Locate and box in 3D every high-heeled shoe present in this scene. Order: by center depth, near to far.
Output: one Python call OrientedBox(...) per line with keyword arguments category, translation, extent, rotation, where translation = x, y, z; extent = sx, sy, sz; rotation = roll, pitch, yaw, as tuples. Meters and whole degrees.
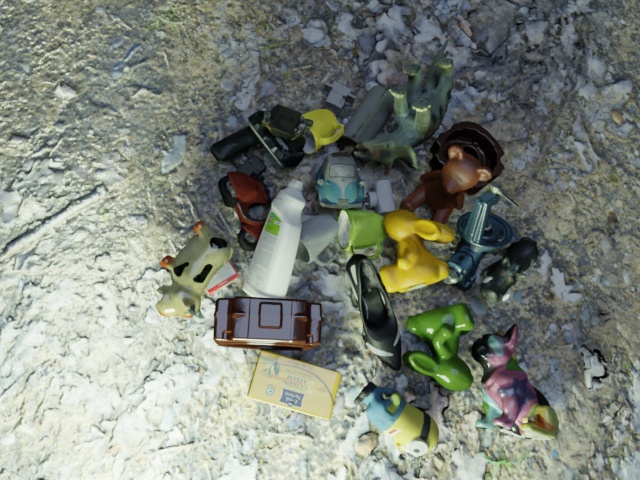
OrientedBox(category="high-heeled shoe", translation=(0.122, 0.146, 1.103), extent=(0.086, 0.145, 0.249), rotation=(-25, 77, -14))

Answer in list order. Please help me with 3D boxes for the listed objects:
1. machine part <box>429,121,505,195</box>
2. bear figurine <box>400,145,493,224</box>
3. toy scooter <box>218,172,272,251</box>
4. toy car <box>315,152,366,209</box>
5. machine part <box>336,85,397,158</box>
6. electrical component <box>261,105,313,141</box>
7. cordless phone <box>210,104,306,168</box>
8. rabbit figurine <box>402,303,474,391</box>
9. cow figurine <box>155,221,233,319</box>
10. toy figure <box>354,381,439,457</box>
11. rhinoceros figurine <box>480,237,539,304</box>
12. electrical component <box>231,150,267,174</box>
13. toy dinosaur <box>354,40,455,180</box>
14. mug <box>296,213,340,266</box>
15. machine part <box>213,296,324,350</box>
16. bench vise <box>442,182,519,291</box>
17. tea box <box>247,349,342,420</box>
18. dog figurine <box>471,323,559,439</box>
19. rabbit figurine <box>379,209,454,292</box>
OrientedBox(category="machine part", translation=(0.352, -0.196, 1.293), extent=(0.179, 0.056, 0.179), rotation=(3, 71, -8))
OrientedBox(category="bear figurine", translation=(0.279, -0.109, 1.180), extent=(0.120, 0.196, 0.132), rotation=(39, 72, 1))
OrientedBox(category="toy scooter", translation=(-0.134, -0.075, 1.165), extent=(0.135, 0.075, 0.184), rotation=(-21, 84, -12))
OrientedBox(category="toy car", translation=(0.045, -0.139, 1.174), extent=(0.109, 0.102, 0.162), rotation=(3, 33, -6))
OrientedBox(category="machine part", translation=(0.111, -0.279, 1.268), extent=(0.079, 0.079, 0.243), rotation=(32, 71, 1))
OrientedBox(category="electrical component", translation=(-0.073, -0.249, 1.150), extent=(0.102, 0.045, 0.078), rotation=(26, 73, -1))
OrientedBox(category="cordless phone", translation=(-0.137, -0.202, 1.191), extent=(0.184, 0.088, 0.146), rotation=(-33, 81, -20))
OrientedBox(category="rabbit figurine", translation=(0.255, 0.229, 1.112), extent=(0.159, 0.121, 0.170), rotation=(-11, 73, -5))
OrientedBox(category="cow figurine", translation=(-0.252, 0.072, 1.071), extent=(0.127, 0.085, 0.195), rotation=(37, 78, 11))
OrientedBox(category="toy figure", translation=(0.158, 0.355, 1.080), extent=(0.180, 0.082, 0.089), rotation=(41, 74, 7))
OrientedBox(category="rhinoceros figurine", translation=(0.421, 0.071, 1.193), extent=(0.190, 0.112, 0.073), rotation=(-40, 85, -26))
OrientedBox(category="electrical component", translation=(-0.153, -0.160, 1.217), extent=(0.094, 0.021, 0.063), rotation=(45, 71, 6))
OrientedBox(category="toy dinosaur", translation=(0.238, -0.299, 1.267), extent=(0.131, 0.192, 0.405), rotation=(23, 53, 25))
OrientedBox(category="mug", translation=(-0.002, -0.004, 1.164), extent=(0.110, 0.080, 0.107), rotation=(44, 63, 14))
OrientedBox(category="machine part", translation=(-0.102, 0.165, 1.032), extent=(0.201, 0.201, 0.087), rotation=(4, 77, -9))
OrientedBox(category="bench vise", translation=(0.334, -0.013, 1.152), extent=(0.224, 0.240, 0.129), rotation=(-26, 50, -28))
OrientedBox(category="tea box", translation=(-0.052, 0.288, 1.071), extent=(0.170, 0.068, 0.098), rotation=(16, 74, -5))
OrientedBox(category="dog figurine", translation=(0.408, 0.292, 1.128), extent=(0.192, 0.108, 0.219), rotation=(13, 69, -4))
OrientedBox(category="rabbit figurine", translation=(0.189, 0.011, 1.112), extent=(0.122, 0.162, 0.173), rotation=(9, 59, -51))
